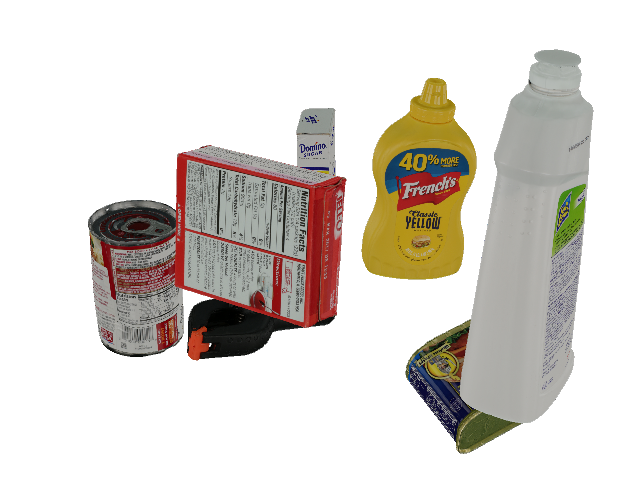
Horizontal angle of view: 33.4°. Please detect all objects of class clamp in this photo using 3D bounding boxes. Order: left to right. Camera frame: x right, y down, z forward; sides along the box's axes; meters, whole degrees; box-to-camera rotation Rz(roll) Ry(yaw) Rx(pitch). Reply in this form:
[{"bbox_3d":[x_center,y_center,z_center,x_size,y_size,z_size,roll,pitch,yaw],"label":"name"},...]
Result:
[{"bbox_3d":[-0.078,0.069,1.033,0.120,0.039,0.171,19,21,35],"label":"clamp"}]

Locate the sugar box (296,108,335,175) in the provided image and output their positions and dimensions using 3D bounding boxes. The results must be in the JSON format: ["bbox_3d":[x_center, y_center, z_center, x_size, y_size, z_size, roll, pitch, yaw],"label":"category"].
[{"bbox_3d":[-0.005,-0.059,1.255,0.048,0.176,0.093,-1,25,5],"label":"sugar box"}]

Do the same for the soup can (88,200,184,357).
[{"bbox_3d":[-0.139,0.029,0.815,0.068,0.102,0.068,1,29,-1],"label":"soup can"}]

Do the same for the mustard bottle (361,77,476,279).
[{"bbox_3d":[0.095,-0.058,0.996,0.096,0.192,0.058,2,27,-7],"label":"mustard bottle"}]

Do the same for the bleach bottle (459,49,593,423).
[{"bbox_3d":[0.144,-0.005,0.712,0.068,0.251,0.102,16,33,24],"label":"bleach bottle"}]

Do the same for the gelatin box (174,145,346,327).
[{"bbox_3d":[-0.031,-0.003,0.538,0.089,0.073,0.030,15,22,31],"label":"gelatin box"}]

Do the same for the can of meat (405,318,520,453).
[{"bbox_3d":[0.135,0.117,0.904,0.102,0.057,0.084,-24,52,-19],"label":"can of meat"}]
